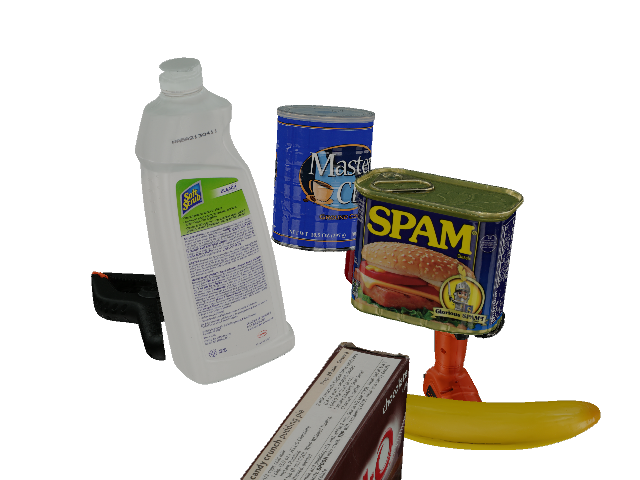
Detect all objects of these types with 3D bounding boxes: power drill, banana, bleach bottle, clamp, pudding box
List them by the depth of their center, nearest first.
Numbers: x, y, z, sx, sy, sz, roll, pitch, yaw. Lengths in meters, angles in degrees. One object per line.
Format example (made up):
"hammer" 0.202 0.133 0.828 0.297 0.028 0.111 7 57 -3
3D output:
"pudding box" 0.003 0.111 0.468 0.039 0.090 0.113 12 31 18
"bleach bottle" -0.082 -0.017 0.816 0.102 0.251 0.068 -21 31 -28
"banana" 0.127 0.141 0.857 0.198 0.037 0.069 5 25 8
"clamp" -0.172 0.069 1.090 0.210 0.036 0.164 11 20 33
"power drill" 0.152 0.110 1.146 0.057 0.188 0.184 -3 24 -7

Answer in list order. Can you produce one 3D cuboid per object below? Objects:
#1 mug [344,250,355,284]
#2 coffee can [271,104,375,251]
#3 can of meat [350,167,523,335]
"mug" 0.084 0.016 1.328 0.117 0.081 0.093 18 27 26
"coffee can" 0.002 -0.068 1.127 0.103 0.140 0.103 3 13 -1
"can of meat" 0.070 0.007 0.673 0.102 0.084 0.057 13 22 23
